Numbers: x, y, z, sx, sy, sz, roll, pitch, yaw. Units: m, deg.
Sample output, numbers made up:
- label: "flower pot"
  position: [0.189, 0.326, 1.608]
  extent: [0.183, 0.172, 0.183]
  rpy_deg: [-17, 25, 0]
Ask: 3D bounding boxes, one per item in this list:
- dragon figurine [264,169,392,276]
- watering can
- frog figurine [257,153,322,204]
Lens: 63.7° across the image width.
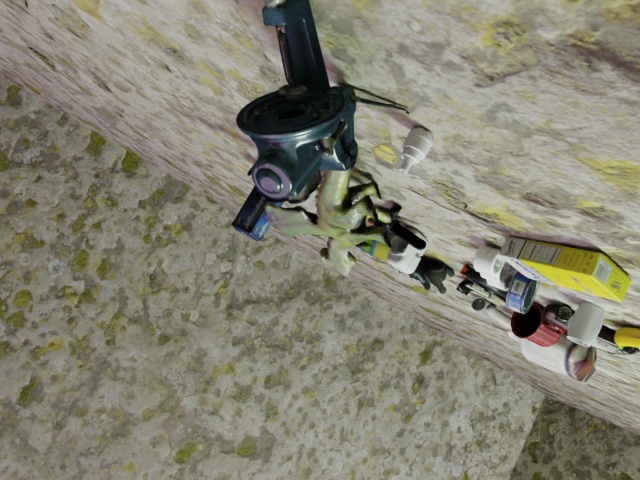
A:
- label: "dragon figurine"
  position: [0.003, -0.050, 1.001]
  extent: [0.242, 0.125, 0.402]
  rpy_deg: [-11, 141, 22]
- label: "watering can"
  position: [0.590, 0.273, 1.362]
  extent: [0.343, 0.105, 0.225]
  rpy_deg: [35, 169, -38]
- label: "frog figurine"
  position: [-0.068, -0.162, 1.069]
  extent: [0.139, 0.123, 0.157]
  rpy_deg: [30, 140, 61]
